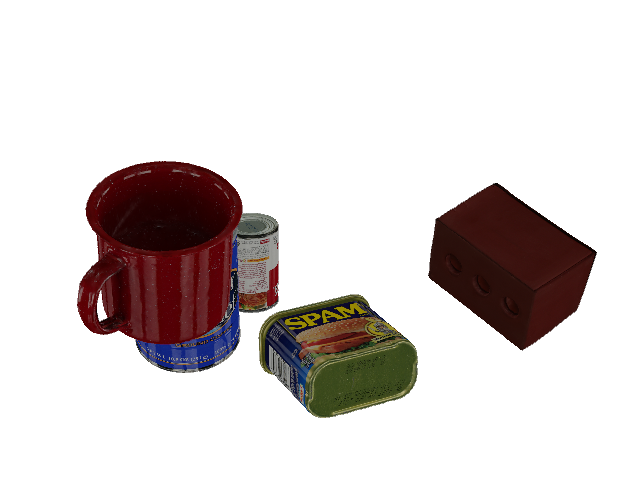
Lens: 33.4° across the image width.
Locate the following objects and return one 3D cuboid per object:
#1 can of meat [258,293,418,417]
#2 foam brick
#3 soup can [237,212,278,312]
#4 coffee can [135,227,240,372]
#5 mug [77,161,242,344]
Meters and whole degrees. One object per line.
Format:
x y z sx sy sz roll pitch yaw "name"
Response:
0.015 0.091 0.840 0.101 0.057 0.084 -12 27 -25 "can of meat"
0.110 0.014 0.622 0.051 0.053 0.078 -31 53 -29 "foam brick"
-0.084 0.026 1.279 0.068 0.102 0.068 1 25 -1 "soup can"
-0.126 0.038 0.992 0.103 0.140 0.103 1 40 -1 "coffee can"
-0.103 0.016 0.656 0.093 0.081 0.117 26 43 22 "mug"
